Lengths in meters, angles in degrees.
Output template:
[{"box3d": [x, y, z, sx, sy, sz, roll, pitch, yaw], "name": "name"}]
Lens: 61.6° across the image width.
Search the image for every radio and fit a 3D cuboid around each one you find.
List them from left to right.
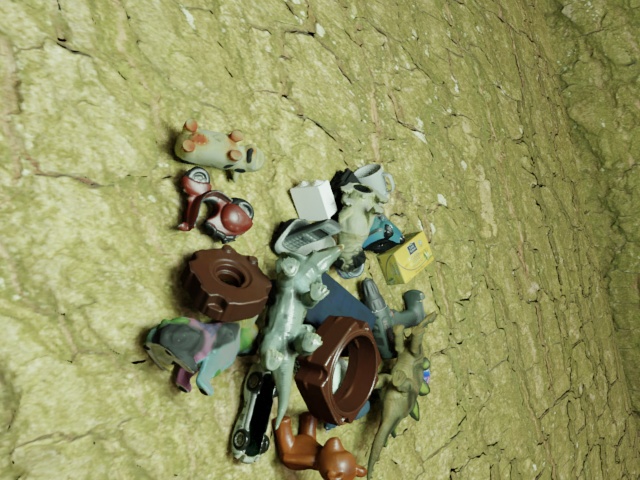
[{"box3d": [0.029, 0.183, 1.307, 0.229, 0.073, 0.131, 41, 57, -29], "name": "radio"}]

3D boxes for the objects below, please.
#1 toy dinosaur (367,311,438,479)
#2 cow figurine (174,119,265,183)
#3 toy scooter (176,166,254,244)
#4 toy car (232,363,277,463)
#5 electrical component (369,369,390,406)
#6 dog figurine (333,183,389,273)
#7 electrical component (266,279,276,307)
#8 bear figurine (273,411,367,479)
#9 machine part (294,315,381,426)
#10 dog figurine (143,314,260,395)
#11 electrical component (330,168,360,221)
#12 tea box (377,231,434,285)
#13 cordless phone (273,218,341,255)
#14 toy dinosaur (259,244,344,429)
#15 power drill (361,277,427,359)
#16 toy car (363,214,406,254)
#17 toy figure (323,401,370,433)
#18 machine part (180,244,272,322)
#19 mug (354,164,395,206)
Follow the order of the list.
[{"box3d": [0.200, 0.378, 1.346, 0.471, 0.105, 0.198, -55, 133, -27], "name": "toy dinosaur"}, {"box3d": [-0.208, -0.179, 1.128, 0.195, 0.127, 0.085, 7, 75, -29], "name": "cow figurine"}, {"box3d": [-0.224, -0.051, 1.103, 0.183, 0.075, 0.135, 40, 56, -28], "name": "toy scooter"}, {"box3d": [-0.134, 0.360, 1.123, 0.073, 0.056, 0.201, 32, 62, -43], "name": "toy car"}, {"box3d": [0.162, 0.382, 1.413, 0.102, 0.045, 0.078, -12, 89, -45], "name": "electrical component"}, {"box3d": [0.083, -0.032, 1.341, 0.172, 0.121, 0.190, -59, 167, -58], "name": "dog figurine"}, {"box3d": [-0.104, 0.126, 1.221, 0.094, 0.021, 0.063, 38, 58, -34], "name": "electrical component"}, {"box3d": [-0.001, 0.441, 1.136, 0.120, 0.196, 0.132, 6, 77, -40], "name": "bear figurine"}, {"box3d": [0.046, 0.284, 1.179, 0.201, 0.087, 0.201, -47, 128, -37], "name": "machine part"}, {"box3d": [-0.210, 0.184, 1.052, 0.191, 0.108, 0.219, 56, 45, -17], "name": "dog figurine"}, {"box3d": [0.067, -0.105, 1.411, 0.114, 0.058, 0.134, 47, 52, -25], "name": "electrical component"}, {"box3d": [0.249, 0.051, 1.550, 0.169, 0.068, 0.098, -34, 105, -42], "name": "tea box"}, {"box3d": [-0.002, -0.003, 1.234, 0.146, 0.184, 0.089, 32, 56, -36], "name": "cordless phone"}, {"box3d": [-0.065, 0.171, 1.110, 0.131, 0.192, 0.405, 20, 72, -6], "name": "toy dinosaur"}, {"box3d": [0.206, 0.194, 1.472, 0.207, 0.086, 0.232, -14, 93, -49], "name": "power drill"}, {"box3d": [0.157, -0.028, 1.455, 0.161, 0.109, 0.103, 10, 57, -52], "name": "toy car"}, {"box3d": [0.057, 0.416, 1.294, 0.154, 0.058, 0.064, -3, 110, -47], "name": "toy figure"}, {"box3d": [-0.183, 0.083, 1.065, 0.179, 0.056, 0.179, 21, 32, -14], "name": "machine part"}, {"box3d": [0.156, -0.147, 1.479, 0.081, 0.110, 0.107, -57, 134, -45], "name": "mug"}]
